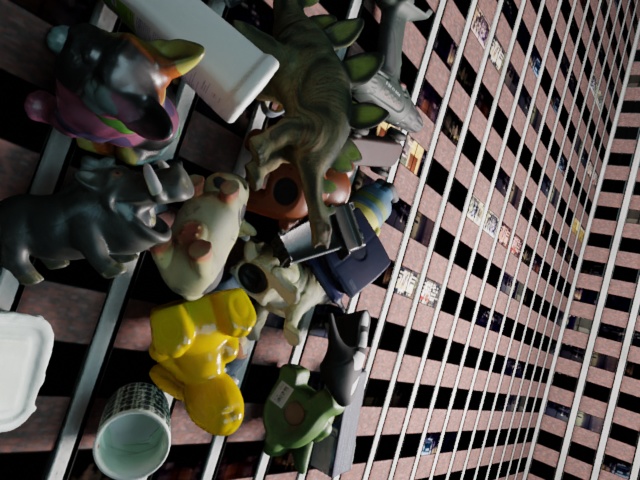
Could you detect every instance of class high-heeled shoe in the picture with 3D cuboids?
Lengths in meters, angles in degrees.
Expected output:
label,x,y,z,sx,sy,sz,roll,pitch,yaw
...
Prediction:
label,x,y,z,sx,sy,sz,roll,pitch,yaw
high-heeled shoe,0.052,0.196,0.909,0.248,0.086,0.145,32,45,-71

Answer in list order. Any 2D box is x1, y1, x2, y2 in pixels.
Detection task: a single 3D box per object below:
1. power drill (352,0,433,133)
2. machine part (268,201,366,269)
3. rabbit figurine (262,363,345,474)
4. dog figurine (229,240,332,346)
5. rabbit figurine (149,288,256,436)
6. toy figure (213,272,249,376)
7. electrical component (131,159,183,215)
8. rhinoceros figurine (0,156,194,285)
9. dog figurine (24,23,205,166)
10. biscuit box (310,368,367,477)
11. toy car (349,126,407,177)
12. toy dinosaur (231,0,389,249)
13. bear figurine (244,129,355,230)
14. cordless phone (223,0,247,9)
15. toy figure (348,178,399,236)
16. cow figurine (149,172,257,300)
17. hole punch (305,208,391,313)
label,x,y,z,sx,sy,sz,roll,pitch,yaw
power drill,0.135,-0.314,0.958,0.232,0.086,0.207,8,101,-49
machine part,-0.002,-0.002,0.736,0.139,0.039,0.084,-17,98,-28
rabbit figurine,-0.020,0.304,0.902,0.159,0.121,0.170,-65,155,-10
dog figurine,-0.042,0.048,0.827,0.190,0.121,0.172,-46,140,-51
rabbit figurine,-0.152,0.156,0.659,0.122,0.162,0.173,-19,89,-41
toy figure,-0.130,0.123,0.752,0.064,0.058,0.154,-44,131,-60
electrical component,-0.208,-0.053,0.602,0.119,0.075,0.047,-31,122,-46
rhinoceros figurine,-0.211,-0.023,0.508,0.073,0.190,0.112,-77,154,-79
dog figurine,-0.173,-0.131,0.508,0.191,0.219,0.108,30,80,-50
biscuit box,0.036,0.335,1.017,0.062,0.059,0.202,6,96,-50
toy car,0.082,-0.157,0.935,0.202,0.053,0.089,-9,131,-53
toy dinosaur,-0.022,-0.217,0.698,0.198,0.105,0.471,-6,76,-19
bear figurine,-0.030,-0.087,0.796,0.120,0.132,0.196,-68,167,16
cordless phone,-0.151,-0.323,0.610,0.184,0.089,0.146,-41,131,-22
toy figure,0.067,-0.039,0.940,0.180,0.082,0.089,-51,124,-23
cow figurine,-0.130,-0.013,0.646,0.195,0.086,0.127,-75,175,-45
hole punch,0.038,0.023,0.813,0.142,0.092,0.116,61,24,-7
